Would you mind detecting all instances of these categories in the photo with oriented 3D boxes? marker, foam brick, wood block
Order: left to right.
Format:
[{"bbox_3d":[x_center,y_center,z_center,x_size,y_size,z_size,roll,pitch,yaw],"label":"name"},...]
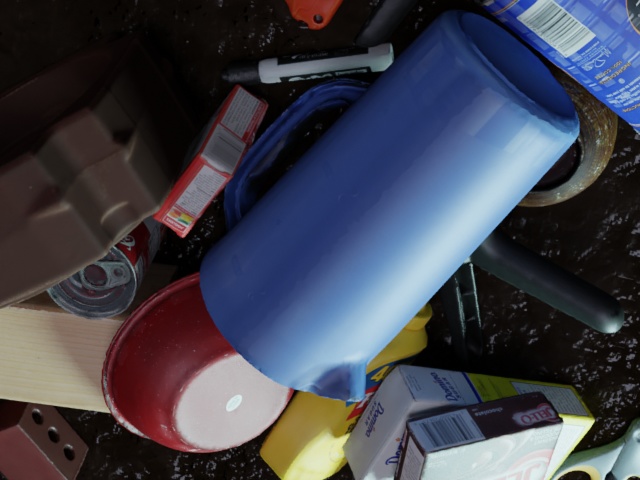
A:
[{"bbox_3d":[-0.248,0.176,0.919,0.051,0.053,0.078,-26,114,20],"label":"foam brick"},{"bbox_3d":[-0.221,0.065,0.832,0.206,0.090,0.091,7,120,5],"label":"wood block"},{"bbox_3d":[-0.010,-0.120,0.740,0.121,0.020,0.020,-5,118,10],"label":"marker"}]

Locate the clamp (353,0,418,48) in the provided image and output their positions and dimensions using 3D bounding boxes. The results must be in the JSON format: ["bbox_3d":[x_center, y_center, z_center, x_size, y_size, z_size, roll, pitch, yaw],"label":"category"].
[{"bbox_3d":[0.070,-0.181,0.618,0.172,0.039,0.120,-9,126,19],"label":"clamp"}]

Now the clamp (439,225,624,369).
[{"bbox_3d":[0.108,0.003,0.754,0.165,0.036,0.210,-17,114,52],"label":"clamp"}]

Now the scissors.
[{"bbox_3d":[0.239,0.158,0.862,0.096,0.016,0.202,5,119,5],"label":"scissors"}]

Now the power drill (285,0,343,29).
[{"bbox_3d":[-0.043,-0.234,0.662,0.187,0.057,0.185,31,122,-6],"label":"power drill"}]

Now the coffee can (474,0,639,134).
[{"bbox_3d":[0.181,-0.144,0.653,0.140,0.102,0.103,35,117,-12],"label":"coffee can"}]

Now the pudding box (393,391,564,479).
[{"bbox_3d":[0.111,0.160,0.767,0.113,0.039,0.090,-7,128,-18],"label":"pudding box"}]

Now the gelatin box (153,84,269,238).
[{"bbox_3d":[-0.075,-0.055,0.737,0.030,0.089,0.073,34,132,-12],"label":"gelatin box"}]

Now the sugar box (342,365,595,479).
[{"bbox_3d":[0.114,0.148,0.818,0.176,0.048,0.093,13,122,-28],"label":"sugar box"}]

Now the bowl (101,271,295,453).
[{"bbox_3d":[-0.073,0.101,0.776,0.161,0.055,0.162,-16,128,-21],"label":"bowl"}]

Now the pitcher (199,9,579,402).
[{"bbox_3d":[0.037,-0.030,0.674,0.149,0.145,0.243,37,118,-11],"label":"pitcher"}]

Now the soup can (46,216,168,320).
[{"bbox_3d":[-0.154,0.003,0.780,0.068,0.102,0.068,3,119,6],"label":"soup can"}]

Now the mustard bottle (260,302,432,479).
[{"bbox_3d":[0.031,0.100,0.816,0.058,0.096,0.192,45,121,25],"label":"mustard bottle"}]
